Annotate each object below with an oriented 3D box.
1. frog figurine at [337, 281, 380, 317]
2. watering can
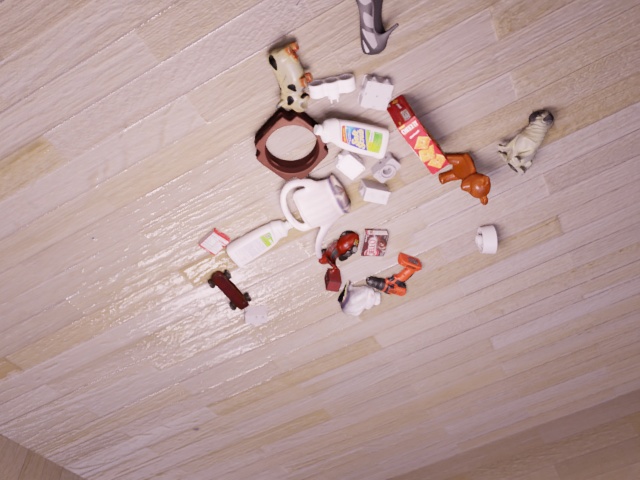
[{"bbox_3d":[0.162,0.244,2.053,0.159,0.124,0.136,19,105,-7],"label":"frog figurine"},{"bbox_3d":[0.005,-0.090,1.779,0.223,0.106,0.341,-24,127,10],"label":"watering can"}]
